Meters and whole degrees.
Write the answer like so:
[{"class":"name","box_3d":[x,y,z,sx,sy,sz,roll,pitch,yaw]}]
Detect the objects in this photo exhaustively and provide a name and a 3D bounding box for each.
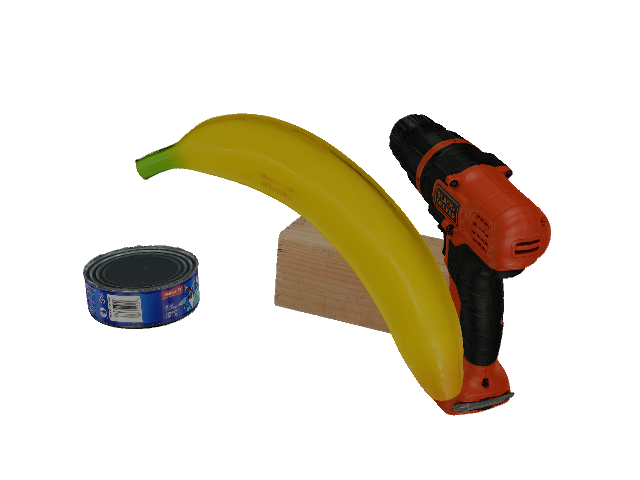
[{"class":"wood block","box_3d":[0.062,0.040,1.184,0.206,0.091,0.090,13,24,18]},{"class":"banana","box_3d":[0.006,-0.004,0.527,0.198,0.070,0.037,38,22,1]},{"class":"tuna can","box_3d":[-0.134,0.034,0.805,0.086,0.034,0.086,-1,21,0]},{"class":"power drill","box_3d":[0.095,0.017,0.780,0.057,0.188,0.184,-11,33,-17]}]
